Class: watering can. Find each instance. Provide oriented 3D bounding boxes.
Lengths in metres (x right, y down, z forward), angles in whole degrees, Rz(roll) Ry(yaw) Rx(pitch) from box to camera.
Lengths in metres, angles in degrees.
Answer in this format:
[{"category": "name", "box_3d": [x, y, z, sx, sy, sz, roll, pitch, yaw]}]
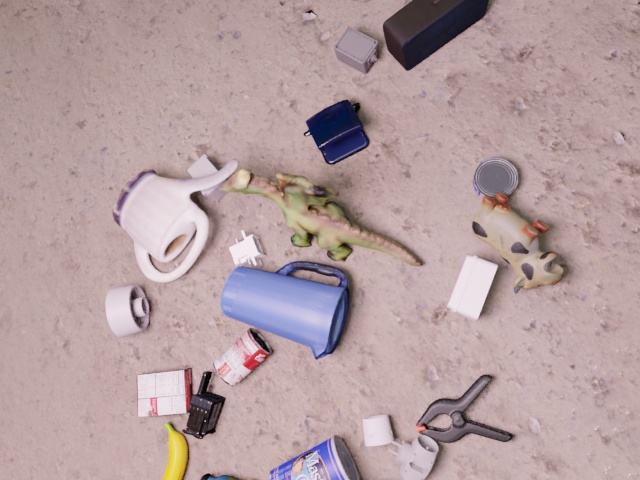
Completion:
[{"category": "watering can", "box_3d": [-0.317, -0.074, 1.106, 0.226, 0.104, 0.343, 38, 108, 14]}]

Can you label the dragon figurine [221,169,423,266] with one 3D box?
[{"category": "dragon figurine", "box_3d": [0.003, -0.050, 0.995, 0.411, 0.240, 0.123, 18, 79, 16]}]
